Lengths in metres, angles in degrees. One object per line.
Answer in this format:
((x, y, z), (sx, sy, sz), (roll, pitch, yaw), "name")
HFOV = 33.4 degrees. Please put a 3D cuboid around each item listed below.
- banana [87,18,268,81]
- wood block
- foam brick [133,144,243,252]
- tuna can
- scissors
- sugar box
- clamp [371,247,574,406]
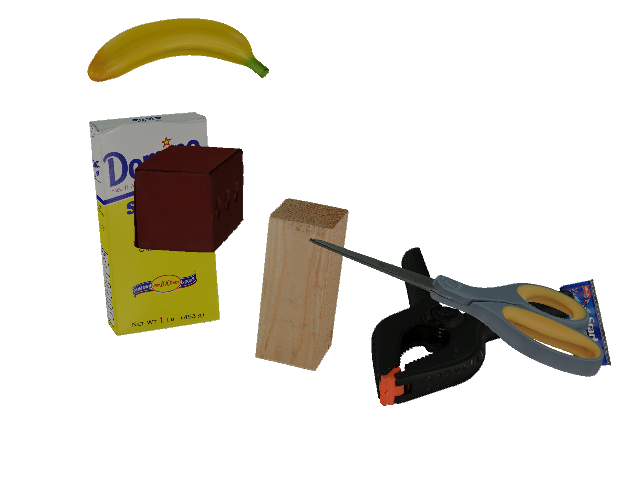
((-0.147, -0.194, 1.075), (0.197, 0.070, 0.037), (-8, -38, -31), "banana")
((-0.026, 0.058, 1.454), (0.090, 0.206, 0.090), (11, 21, 11), "wood block")
((-0.084, -0.029, 0.691), (0.051, 0.053, 0.078), (5, 18, 10), "foam brick")
((0.260, 0.083, 1.048), (0.034, 0.086, 0.086), (-12, -3, 13), "tuna can")
((0.098, 0.031, 0.716), (0.202, 0.016, 0.096), (28, 27, 17), "scissors")
((-0.138, -0.015, 0.895), (0.093, 0.176, 0.048), (-8, 17, -20), "sugar box")
((0.098, 0.070, 0.907), (0.165, 0.036, 0.209), (20, 35, 34), "clamp")
